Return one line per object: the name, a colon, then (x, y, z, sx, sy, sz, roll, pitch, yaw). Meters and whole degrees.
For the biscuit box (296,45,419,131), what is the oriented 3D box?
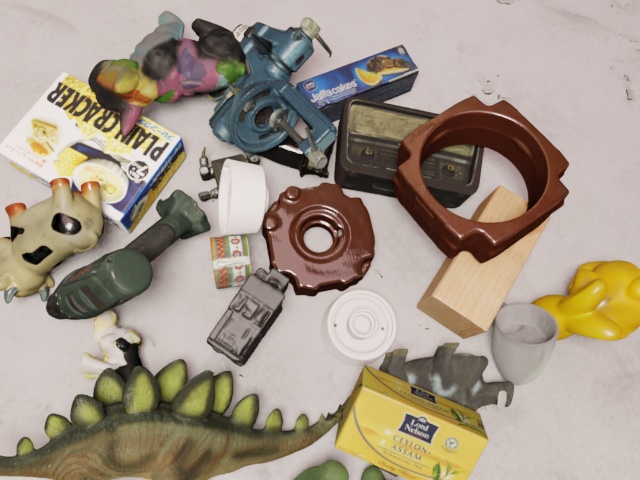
biscuit box: (0.060, -0.253, 0.891, 0.203, 0.062, 0.059, -24, 75, -13)

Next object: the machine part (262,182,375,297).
machine part: (-0.002, -0.002, 0.809, 0.179, 0.056, 0.179, 2, 73, -6)

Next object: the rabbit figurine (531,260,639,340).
rabbit figurine: (0.387, 0.105, 0.779, 0.173, 0.162, 0.122, -16, 87, 7)

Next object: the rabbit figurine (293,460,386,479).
rabbit figurine: (0.036, 0.363, 0.681, 0.170, 0.121, 0.159, 43, 75, -15)

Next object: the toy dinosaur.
toy dinosaur: (-0.176, 0.252, 0.658, 0.471, 0.105, 0.198, 10, 84, -26)

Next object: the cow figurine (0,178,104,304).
cow figurine: (-0.375, 0.007, 0.729, 0.195, 0.085, 0.127, -23, 77, 22)

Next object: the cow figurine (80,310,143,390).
cow figurine: (-0.269, 0.177, 0.718, 0.098, 0.068, 0.167, 6, 76, -10)

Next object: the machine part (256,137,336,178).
machine part: (-0.047, -0.147, 0.861, 0.139, 0.039, 0.084, 12, 80, -4)

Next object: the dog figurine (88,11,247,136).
dog figurine: (-0.223, -0.237, 0.794, 0.192, 0.108, 0.219, 16, 45, 3)

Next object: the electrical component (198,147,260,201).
electrical component: (-0.142, -0.106, 0.833, 0.102, 0.045, 0.078, -9, 72, -9)

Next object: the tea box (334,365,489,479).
tea box: (0.115, 0.245, 0.693, 0.170, 0.068, 0.098, 22, 105, 3)

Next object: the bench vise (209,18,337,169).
bench vise: (-0.047, -0.197, 0.766, 0.223, 0.128, 0.241, -41, 60, 2)

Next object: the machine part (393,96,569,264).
machine part: (0.220, -0.084, 0.754, 0.201, 0.087, 0.201, -34, 70, -10)

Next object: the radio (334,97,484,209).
radio: (0.138, -0.135, 0.855, 0.230, 0.073, 0.131, 10, 72, -2)

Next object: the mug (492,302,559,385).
mug: (0.279, 0.148, 0.769, 0.081, 0.107, 0.110, -17, 36, -17)

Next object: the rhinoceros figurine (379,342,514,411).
rhinoceros figurine: (0.176, 0.201, 0.753, 0.190, 0.073, 0.112, 2, 71, -5)

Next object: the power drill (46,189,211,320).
power drill: (-0.261, 0.023, 0.728, 0.207, 0.232, 0.086, -41, 106, -38)

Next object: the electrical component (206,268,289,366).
electrical component: (-0.093, 0.103, 0.736, 0.058, 0.115, 0.134, 34, 74, 3)

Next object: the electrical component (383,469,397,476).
electrical component: (0.099, 0.287, 0.745, 0.094, 0.021, 0.063, 28, 71, 4)
